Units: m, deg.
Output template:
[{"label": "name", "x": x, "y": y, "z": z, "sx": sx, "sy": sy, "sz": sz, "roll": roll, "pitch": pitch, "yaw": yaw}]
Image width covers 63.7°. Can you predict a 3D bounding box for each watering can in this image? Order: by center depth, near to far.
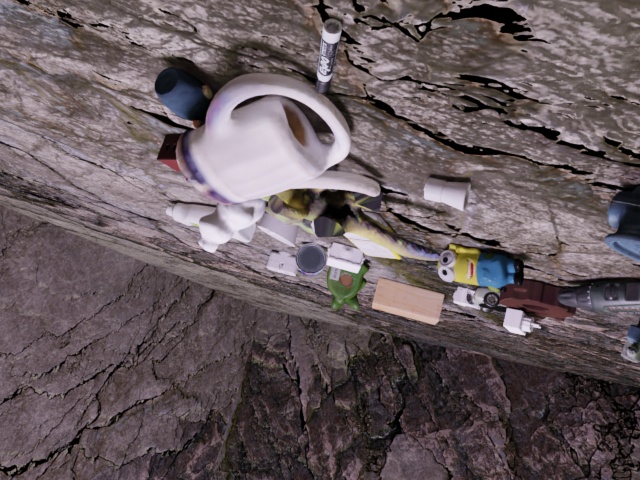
[{"label": "watering can", "x": -0.052, "y": -0.109, "z": 0.734, "sx": 0.223, "sy": 0.106, "sz": 0.343, "roll": -18, "pitch": 153, "yaw": 19}]

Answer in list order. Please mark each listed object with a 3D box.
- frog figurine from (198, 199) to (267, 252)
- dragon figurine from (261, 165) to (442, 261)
[{"label": "frog figurine", "x": -0.179, "y": -0.046, "z": 1.056, "sx": 0.122, "sy": 0.161, "sz": 0.137, "roll": 23, "pitch": 163, "yaw": -31}, {"label": "dragon figurine", "x": 0.003, "y": -0.048, "z": 0.956, "sx": 0.408, "sy": 0.123, "sz": 0.242, "roll": 30, "pitch": 169, "yaw": -15}]
